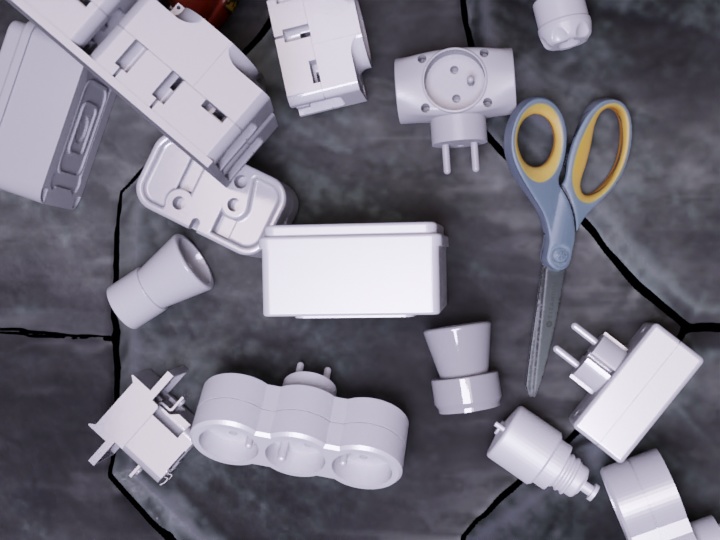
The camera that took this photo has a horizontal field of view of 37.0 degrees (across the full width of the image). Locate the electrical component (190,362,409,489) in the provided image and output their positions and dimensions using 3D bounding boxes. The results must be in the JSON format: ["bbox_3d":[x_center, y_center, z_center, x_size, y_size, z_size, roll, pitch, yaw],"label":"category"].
[{"bbox_3d":[-0.036,0.092,0.710,0.138,0.052,0.073,10,49,1],"label":"electrical component"}]

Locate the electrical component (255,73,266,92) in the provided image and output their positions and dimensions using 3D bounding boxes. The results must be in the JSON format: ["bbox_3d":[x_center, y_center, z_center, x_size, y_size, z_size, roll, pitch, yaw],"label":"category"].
[{"bbox_3d":[-0.096,-0.112,0.723,0.047,0.055,0.055,17,90,11],"label":"electrical component"}]

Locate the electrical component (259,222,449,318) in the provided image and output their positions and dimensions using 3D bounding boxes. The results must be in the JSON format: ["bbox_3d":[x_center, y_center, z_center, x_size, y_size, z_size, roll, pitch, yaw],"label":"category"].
[{"bbox_3d":[0.000,0.000,0.680,0.109,0.109,0.056,-1,91,7],"label":"electrical component"}]

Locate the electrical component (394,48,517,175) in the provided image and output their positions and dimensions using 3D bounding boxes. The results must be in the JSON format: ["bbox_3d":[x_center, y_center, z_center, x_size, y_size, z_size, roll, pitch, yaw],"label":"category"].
[{"bbox_3d":[0.064,-0.103,0.708,0.077,0.044,0.079,-4,88,7],"label":"electrical component"}]

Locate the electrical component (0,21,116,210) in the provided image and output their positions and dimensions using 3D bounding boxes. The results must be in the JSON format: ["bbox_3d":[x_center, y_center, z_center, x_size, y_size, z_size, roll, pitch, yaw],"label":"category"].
[{"bbox_3d":[-0.212,-0.103,0.725,0.057,0.078,0.113,19,91,5],"label":"electrical component"}]

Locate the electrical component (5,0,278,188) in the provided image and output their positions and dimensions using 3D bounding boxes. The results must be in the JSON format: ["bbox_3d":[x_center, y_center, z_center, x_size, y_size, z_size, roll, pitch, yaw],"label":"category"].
[{"bbox_3d":[-0.135,-0.136,0.632,0.186,0.105,0.060,40,88,0],"label":"electrical component"}]

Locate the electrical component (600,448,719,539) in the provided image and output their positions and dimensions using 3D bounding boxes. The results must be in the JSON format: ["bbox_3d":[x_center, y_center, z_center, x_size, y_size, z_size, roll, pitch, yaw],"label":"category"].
[{"bbox_3d":[0.211,0.177,0.676,0.074,0.052,0.138,-22,86,6],"label":"electrical component"}]

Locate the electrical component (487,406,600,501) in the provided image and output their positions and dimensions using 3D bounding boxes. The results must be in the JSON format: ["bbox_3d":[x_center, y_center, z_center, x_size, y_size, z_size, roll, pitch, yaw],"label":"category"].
[{"bbox_3d":[0.119,0.122,0.696,0.078,0.040,0.040,34,92,6],"label":"electrical component"}]

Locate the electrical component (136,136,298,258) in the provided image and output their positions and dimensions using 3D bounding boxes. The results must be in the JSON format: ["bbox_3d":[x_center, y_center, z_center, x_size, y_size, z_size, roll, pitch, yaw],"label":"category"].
[{"bbox_3d":[-0.093,-0.048,0.718,0.095,0.059,0.053,26,91,7],"label":"electrical component"}]

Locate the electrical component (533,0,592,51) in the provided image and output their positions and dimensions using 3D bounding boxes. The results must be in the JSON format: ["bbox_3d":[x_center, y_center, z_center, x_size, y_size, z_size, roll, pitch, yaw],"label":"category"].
[{"bbox_3d":[0.130,-0.177,0.707,0.035,0.035,0.061,-13,84,6],"label":"electrical component"}]

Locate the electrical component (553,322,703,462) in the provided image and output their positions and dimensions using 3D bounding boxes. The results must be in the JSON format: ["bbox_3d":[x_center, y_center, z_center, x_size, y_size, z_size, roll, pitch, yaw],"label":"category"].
[{"bbox_3d":[0.160,0.065,0.689,0.076,0.047,0.083,38,93,7],"label":"electrical component"}]

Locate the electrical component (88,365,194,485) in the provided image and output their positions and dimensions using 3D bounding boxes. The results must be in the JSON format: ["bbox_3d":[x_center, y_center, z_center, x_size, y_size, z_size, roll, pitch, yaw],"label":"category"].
[{"bbox_3d":[-0.140,0.106,0.728,0.064,0.042,0.081,42,94,3],"label":"electrical component"}]

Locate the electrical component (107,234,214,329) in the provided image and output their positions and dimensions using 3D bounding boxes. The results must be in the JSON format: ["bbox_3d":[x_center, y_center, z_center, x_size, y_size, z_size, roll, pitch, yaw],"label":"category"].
[{"bbox_3d":[-0.139,0.011,0.731,0.065,0.044,0.044,-32,85,10],"label":"electrical component"}]

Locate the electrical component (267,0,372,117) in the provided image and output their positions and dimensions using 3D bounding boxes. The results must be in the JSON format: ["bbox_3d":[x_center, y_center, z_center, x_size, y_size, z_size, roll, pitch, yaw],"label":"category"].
[{"bbox_3d":[-0.025,-0.155,0.717,0.056,0.050,0.089,-13,87,7],"label":"electrical component"}]

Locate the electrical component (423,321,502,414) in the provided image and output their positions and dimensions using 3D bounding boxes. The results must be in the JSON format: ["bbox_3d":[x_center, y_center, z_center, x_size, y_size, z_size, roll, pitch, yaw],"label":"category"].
[{"bbox_3d":[0.067,0.063,0.702,0.045,0.045,0.055,-9,87,7],"label":"electrical component"}]
